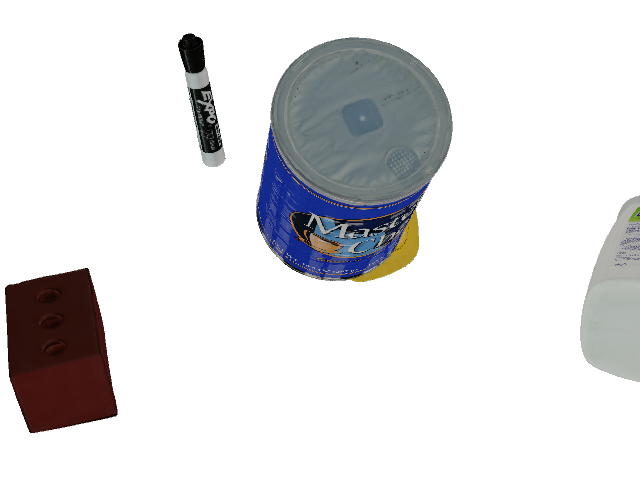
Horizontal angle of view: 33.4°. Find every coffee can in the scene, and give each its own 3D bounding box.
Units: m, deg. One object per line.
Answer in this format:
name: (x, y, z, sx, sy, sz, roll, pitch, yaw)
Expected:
coffee can: (0.015, -0.045, 0.658, 0.102, 0.103, 0.140, 0, -20, -7)

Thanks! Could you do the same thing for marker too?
marker: (-0.092, -0.108, 0.826, 0.020, 0.020, 0.121, 0, -44, 7)

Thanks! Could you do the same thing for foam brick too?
foam brick: (-0.153, 0.064, 0.628, 0.053, 0.051, 0.078, -12, 41, -10)

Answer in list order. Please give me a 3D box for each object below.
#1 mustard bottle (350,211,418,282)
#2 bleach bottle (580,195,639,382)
mustard bottle: (0.046, -0.065, 0.962, 0.058, 0.192, 0.096, 16, 29, 42)
bleach bottle: (0.241, 0.015, 0.715, 0.103, 0.068, 0.250, 9, 22, 20)
